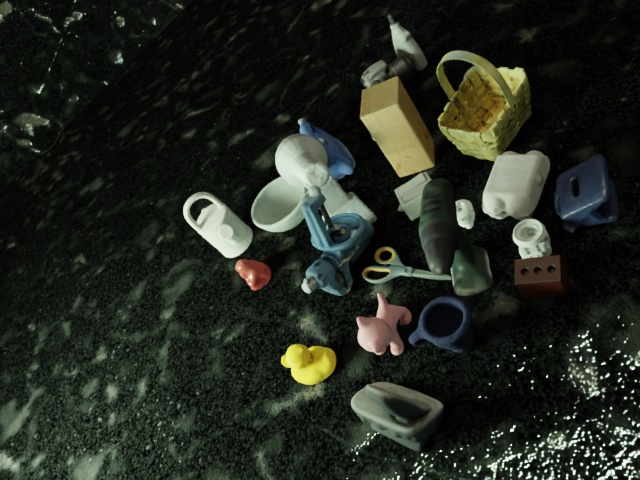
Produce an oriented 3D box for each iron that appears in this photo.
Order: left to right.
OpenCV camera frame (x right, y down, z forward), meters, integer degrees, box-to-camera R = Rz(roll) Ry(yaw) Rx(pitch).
[{"bbox_3d":[-0.010,-0.243,1.464,0.118,0.142,0.257,-35,43,9],"label":"iron"}]

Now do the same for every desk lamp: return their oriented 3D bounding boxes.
[{"bbox_3d":[0.007,-0.128,1.304,0.118,0.214,0.202,-41,42,1],"label":"desk lamp"}]

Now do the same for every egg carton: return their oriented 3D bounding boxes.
[{"bbox_3d":[0.381,-0.107,1.112,0.107,0.070,0.150,5,60,40],"label":"egg carton"}]

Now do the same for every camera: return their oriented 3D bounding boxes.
[{"bbox_3d":[0.186,-0.418,1.490,0.137,0.101,0.143,-35,43,9],"label":"camera"}]

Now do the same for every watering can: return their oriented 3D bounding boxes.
[{"bbox_3d":[-0.261,-0.046,1.453,0.172,0.195,0.101,8,62,41],"label":"watering can"}]

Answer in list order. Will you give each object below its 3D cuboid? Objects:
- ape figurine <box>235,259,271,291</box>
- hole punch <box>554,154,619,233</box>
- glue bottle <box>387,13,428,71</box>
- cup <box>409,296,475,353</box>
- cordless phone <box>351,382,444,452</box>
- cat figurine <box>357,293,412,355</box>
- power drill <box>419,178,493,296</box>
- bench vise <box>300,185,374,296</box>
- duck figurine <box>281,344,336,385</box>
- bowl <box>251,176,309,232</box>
[{"bbox_3d":[-0.166,0.075,1.359,0.076,0.092,0.077,-23,46,21],"label":"ape figurine"},{"bbox_3d":[0.465,-0.082,1.013,0.100,0.091,0.108,-12,50,30],"label":"hole punch"},{"bbox_3d":[0.217,-0.519,1.494,0.037,0.174,0.077,-52,43,-10],"label":"glue bottle"},{"bbox_3d":[0.220,0.163,0.995,0.117,0.095,0.091,-33,43,11],"label":"cup"},{"bbox_3d":[0.105,0.260,0.935,0.147,0.186,0.094,7,62,40],"label":"cordless phone"},{"bbox_3d":[0.110,0.160,1.063,0.067,0.118,0.128,-6,54,34],"label":"cat figurine"},{"bbox_3d":[0.237,0.009,1.022,0.075,0.209,0.229,-20,47,23],"label":"power drill"},{"bbox_3d":[0.021,0.003,1.182,0.121,0.220,0.207,-6,54,34],"label":"bench vise"},{"bbox_3d":[-0.027,0.235,1.129,0.104,0.086,0.077,-20,47,23],"label":"duck figurine"},{"bbox_3d":[-0.085,-0.080,1.438,0.167,0.075,0.167,-20,47,23],"label":"bowl"}]
